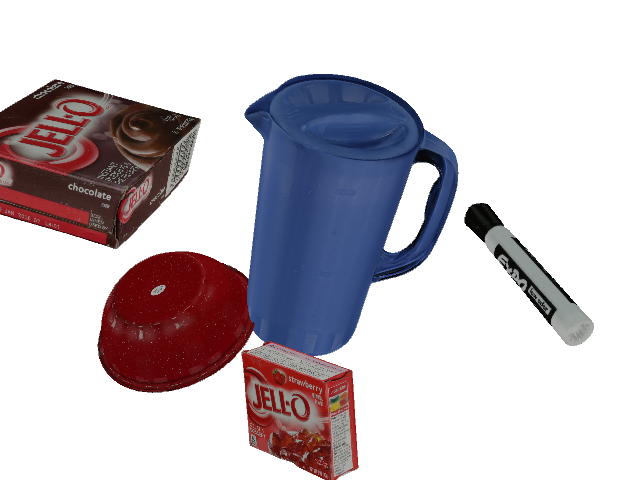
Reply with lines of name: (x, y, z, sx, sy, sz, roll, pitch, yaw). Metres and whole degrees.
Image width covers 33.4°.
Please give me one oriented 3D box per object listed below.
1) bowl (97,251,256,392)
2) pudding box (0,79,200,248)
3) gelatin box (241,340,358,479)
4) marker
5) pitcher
bowl: (-0.143, 0.062, 0.998, 0.162, 0.162, 0.055, 0, -43, 21)
pudding box: (-0.124, -0.043, 0.555, 0.090, 0.039, 0.113, 17, 25, 6)
gelatin box: (-0.016, 0.116, 0.733, 0.030, 0.073, 0.089, -17, 21, -40)
marker: (0.118, 0.016, 0.624, 0.020, 0.020, 0.121, 0, 36, -27)
pitcher: (0.012, -0.013, 0.952, 0.144, 0.243, 0.149, -20, 48, -35)
